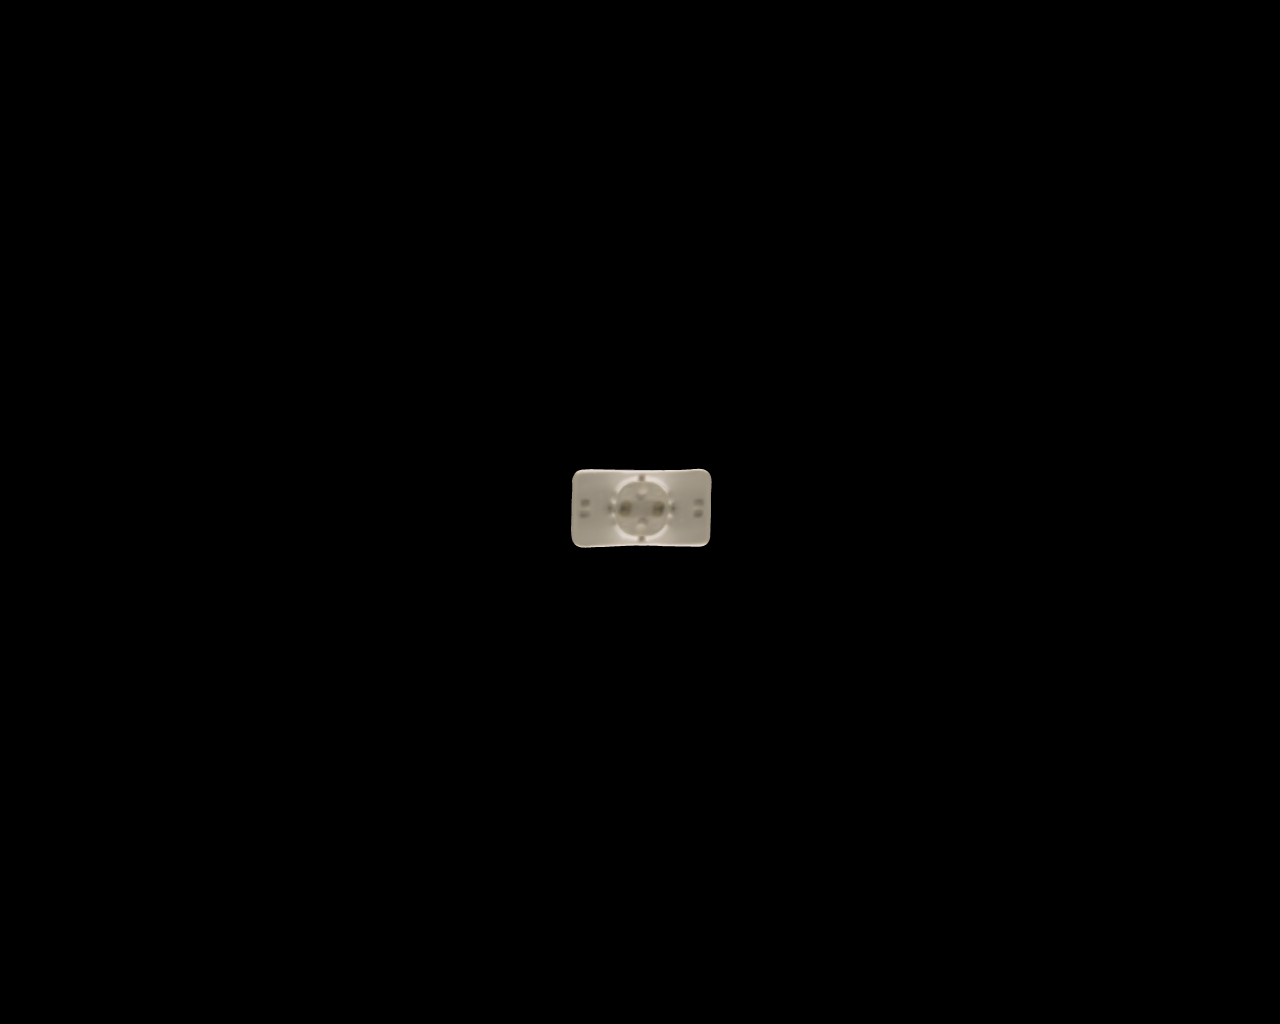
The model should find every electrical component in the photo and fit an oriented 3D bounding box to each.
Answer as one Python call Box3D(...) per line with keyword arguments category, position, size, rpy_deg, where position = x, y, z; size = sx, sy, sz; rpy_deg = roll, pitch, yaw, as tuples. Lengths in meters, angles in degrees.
Box3D(category="electrical component", position=(0.001, -0.003, 0.650), size=(0.083, 0.047, 0.076), rpy_deg=(0, 0, 0))
